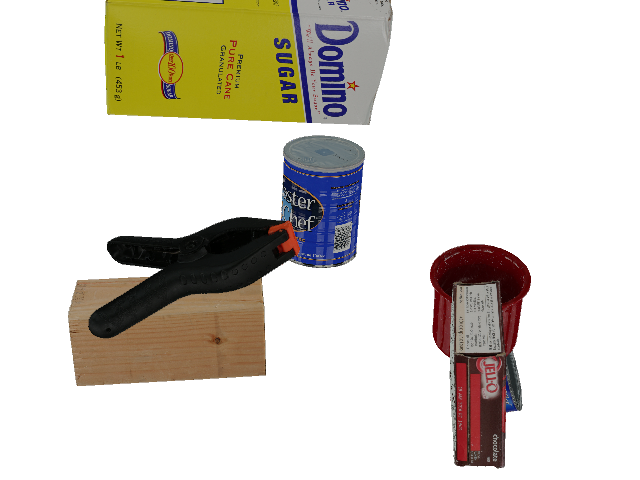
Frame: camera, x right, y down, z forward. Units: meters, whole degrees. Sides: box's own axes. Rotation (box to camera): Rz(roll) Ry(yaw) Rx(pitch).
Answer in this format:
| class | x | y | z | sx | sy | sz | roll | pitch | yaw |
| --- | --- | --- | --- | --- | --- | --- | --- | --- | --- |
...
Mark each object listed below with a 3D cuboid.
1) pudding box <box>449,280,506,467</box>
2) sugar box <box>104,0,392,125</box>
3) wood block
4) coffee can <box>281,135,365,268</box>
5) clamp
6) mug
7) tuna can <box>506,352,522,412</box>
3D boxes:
| class | x | y | z | sx | sy | sz | roll | pitch | yaw |
| --- | --- | --- | --- | --- | --- | --- | --- | --- | --- |
| pudding box | 0.111 | 0.091 | 0.753 | 0.039 | 0.090 | 0.113 | 0 | 24 | 5 |
| sugar box | -0.048 | -0.122 | 0.683 | 0.176 | 0.048 | 0.093 | 3 | -40 | -7 |
| wood block | -0.165 | 0.097 | 1.178 | 0.206 | 0.091 | 0.090 | -2 | 25 | -4 |
| coffee can | 0.001 | -0.050 | 1.362 | 0.103 | 0.140 | 0.103 | 3 | 28 | -2 |
| clamp | -0.103 | 0.025 | 0.838 | 0.172 | 0.039 | 0.120 | -12 | 39 | 16 |
| mug | 0.146 | 0.056 | 1.020 | 0.093 | 0.081 | 0.117 | -9 | 40 | -9 |
| tuna can | 0.214 | 0.163 | 1.272 | 0.034 | 0.086 | 0.086 | -13 | -4 | 16 |
